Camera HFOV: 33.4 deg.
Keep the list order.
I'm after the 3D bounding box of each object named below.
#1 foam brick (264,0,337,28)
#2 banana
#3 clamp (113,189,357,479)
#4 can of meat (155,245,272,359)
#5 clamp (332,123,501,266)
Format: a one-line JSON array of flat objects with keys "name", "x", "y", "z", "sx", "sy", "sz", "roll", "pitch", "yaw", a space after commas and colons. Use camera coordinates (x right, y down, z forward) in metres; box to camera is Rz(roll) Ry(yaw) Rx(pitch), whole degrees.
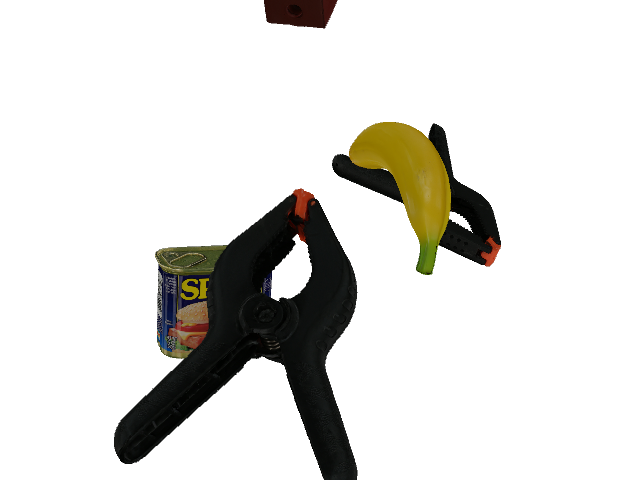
[{"name": "foam brick", "x": -0.017, "y": -0.219, "z": 0.868, "sx": 0.053, "sy": 0.051, "sz": 0.078, "roll": 8, "pitch": -38, "yaw": 13}, {"name": "banana", "x": 0.058, "y": -0.052, "z": 0.798, "sx": 0.037, "sy": 0.070, "sz": 0.198, "roll": 23, "pitch": 21, "yaw": -23}, {"name": "clamp", "x": -0.018, "y": 0.053, "z": 0.544, "sx": 0.120, "sy": 0.171, "sz": 0.039, "roll": 19, "pitch": -26, "yaw": 11}, {"name": "can of meat", "x": -0.092, "y": 0.053, "z": 0.930, "sx": 0.102, "sy": 0.084, "sz": 0.057, "roll": -2, "pitch": 19, "yaw": -18}, {"name": "clamp", "x": 0.121, "y": -0.049, "z": 1.210, "sx": 0.164, "sy": 0.210, "sz": 0.036, "roll": -15, "pitch": -38, "yaw": -27}]
